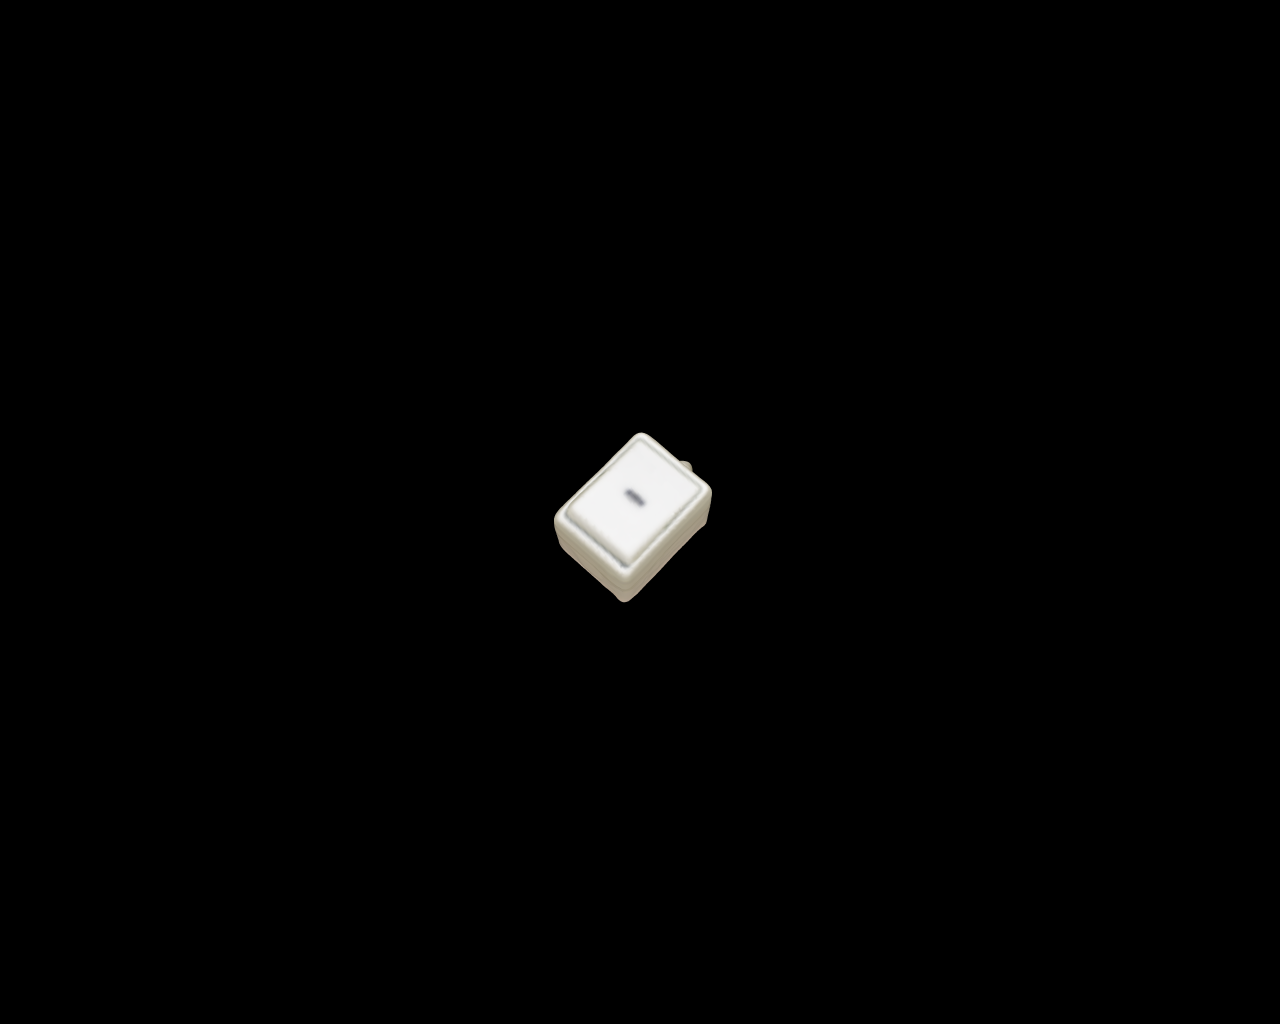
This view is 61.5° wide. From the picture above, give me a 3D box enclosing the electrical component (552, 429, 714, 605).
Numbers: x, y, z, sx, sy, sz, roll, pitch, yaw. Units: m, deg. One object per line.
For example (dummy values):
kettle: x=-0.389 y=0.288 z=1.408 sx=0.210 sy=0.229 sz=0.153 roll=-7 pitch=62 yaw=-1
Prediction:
electrical component: x=0.001 y=-0.003 z=0.650 sx=0.062 sy=0.096 sz=0.061 roll=41 pitch=-15 yaw=14
